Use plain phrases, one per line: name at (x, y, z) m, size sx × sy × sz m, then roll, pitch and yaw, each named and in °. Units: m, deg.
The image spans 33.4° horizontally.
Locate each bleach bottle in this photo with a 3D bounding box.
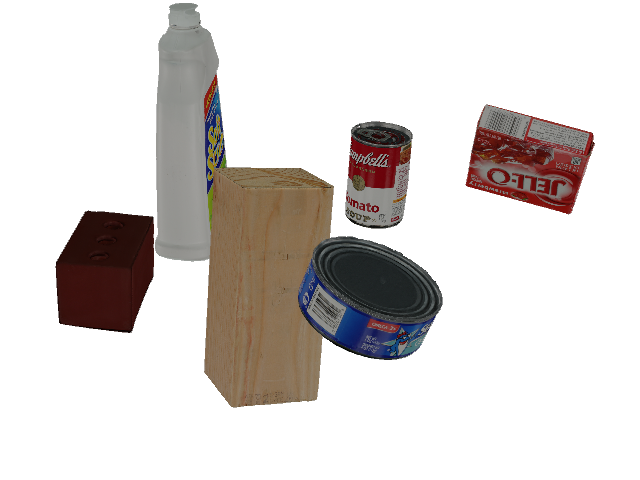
bleach bottle at (-0.134, -0.112, 1.086) m, size 0.068 × 0.251 × 0.102 m, roll 6°, pitch 27°, yaw 13°

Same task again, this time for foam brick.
foam brick at (-0.150, 0.021, 0.752) m, size 0.053 × 0.051 × 0.078 m, roll 6°, pitch 29°, yaw 1°

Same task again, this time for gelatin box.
gelatin box at (0.164, -0.062, 0.841) m, size 0.089 × 0.030 × 0.073 m, roll 17°, pitch -34°, yaw 12°

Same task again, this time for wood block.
wood block at (-0.050, 0.041, 1.002) m, size 0.090 × 0.206 × 0.091 m, roll -2°, pitch 16°, yaw -22°

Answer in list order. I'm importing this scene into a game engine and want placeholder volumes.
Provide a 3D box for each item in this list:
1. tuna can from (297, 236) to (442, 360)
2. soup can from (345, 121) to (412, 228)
tuna can at (0.030, 0.035, 0.662) m, size 0.086 × 0.034 × 0.086 m, roll 17°, pitch 28°, yaw -10°
soup can at (0.064, -0.073, 1.188) m, size 0.068 × 0.102 × 0.068 m, roll 3°, pitch 28°, yaw -2°
